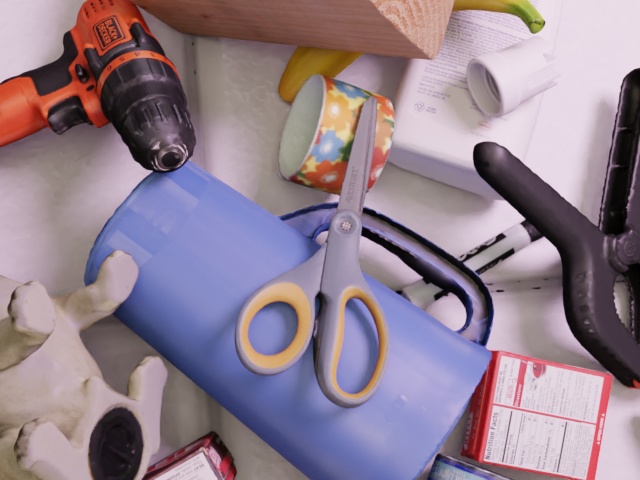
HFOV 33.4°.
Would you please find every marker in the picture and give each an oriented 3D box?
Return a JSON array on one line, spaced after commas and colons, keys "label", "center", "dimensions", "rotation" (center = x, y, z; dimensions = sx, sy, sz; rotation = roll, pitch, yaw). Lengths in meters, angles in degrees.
[{"label": "marker", "center": [0.112, 0.012, 0.728], "dimensions": [0.121, 0.020, 0.020], "rotation": [-30, 85, -4]}]

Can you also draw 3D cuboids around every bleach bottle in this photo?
[{"label": "bleach bottle", "center": [0.126, -0.160, 0.726], "dimensions": [0.102, 0.068, 0.251], "rotation": [19, 82, 5]}]

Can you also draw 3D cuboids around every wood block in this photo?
[{"label": "wood block", "center": [-0.022, -0.178, 0.666], "dimensions": [0.206, 0.090, 0.091], "rotation": [13, 82, 34]}]

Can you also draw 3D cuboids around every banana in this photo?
[{"label": "banana", "center": [0.050, -0.145, 0.694], "dimensions": [0.198, 0.037, 0.069], "rotation": [-12, 62, 36]}]

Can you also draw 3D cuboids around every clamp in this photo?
[{"label": "clamp", "center": [0.179, 0.005, 0.692], "dimensions": [0.164, 0.036, 0.210], "rotation": [-18, 98, -31]}]

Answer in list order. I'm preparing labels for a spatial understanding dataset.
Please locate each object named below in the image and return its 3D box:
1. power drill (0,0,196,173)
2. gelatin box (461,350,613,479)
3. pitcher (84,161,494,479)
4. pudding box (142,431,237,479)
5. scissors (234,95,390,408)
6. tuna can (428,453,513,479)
[{"label": "power drill", "center": [-0.176, -0.069, 0.678], "dimensions": [0.187, 0.057, 0.184], "rotation": [-28, 42, -2]}, {"label": "gelatin box", "center": [0.142, 0.116, 0.702], "dimensions": [0.089, 0.030, 0.073], "rotation": [13, 83, -15]}, {"label": "pitcher", "center": [-0.017, 0.050, 0.675], "dimensions": [0.243, 0.149, 0.145], "rotation": [36, 119, 7]}, {"label": "pudding box", "center": [-0.109, 0.166, 0.674], "dimensions": [0.113, 0.090, 0.039], "rotation": [-31, 86, -3]}, {"label": "scissors", "center": [-0.004, 0.001, 0.623], "dimensions": [0.096, 0.016, 0.202], "rotation": [-1, 64, -7]}, {"label": "tuna can", "center": [0.109, 0.165, 0.678], "dimensions": [0.086, 0.086, 0.034], "rotation": [20, 82, 2]}]
